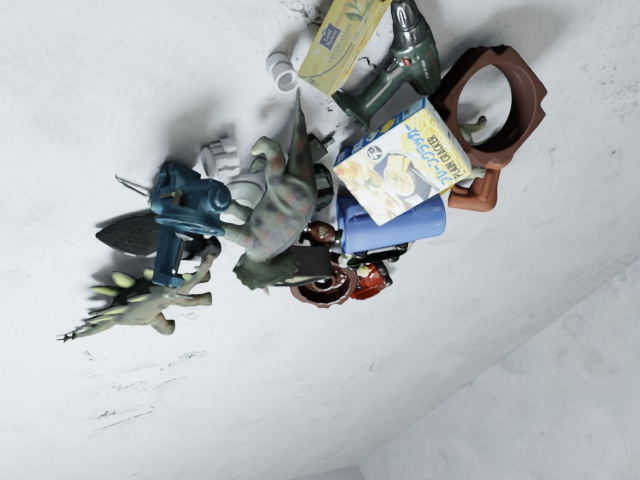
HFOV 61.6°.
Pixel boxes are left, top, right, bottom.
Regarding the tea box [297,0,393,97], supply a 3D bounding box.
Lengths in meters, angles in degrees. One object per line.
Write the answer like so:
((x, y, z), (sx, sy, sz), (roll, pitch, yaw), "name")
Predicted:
((0.040, -0.324, 0.852), (0.169, 0.068, 0.098), (-57, -179, 34), "tea box")

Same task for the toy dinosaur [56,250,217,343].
((-0.393, 0.137, 1.165), (0.471, 0.105, 0.198), (-34, 145, 29), "toy dinosaur")

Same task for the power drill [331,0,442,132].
((0.116, -0.306, 0.968), (0.207, 0.086, 0.231), (-44, 146, 11), "power drill")

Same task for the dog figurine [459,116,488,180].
((0.273, -0.202, 1.205), (0.191, 0.121, 0.172), (-1, 132, -14), "dog figurine")

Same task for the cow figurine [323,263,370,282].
((0.085, 0.064, 1.451), (0.098, 0.068, 0.167), (19, 125, -40), "cow figurine")

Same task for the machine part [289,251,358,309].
((0.010, 0.099, 1.396), (0.179, 0.056, 0.179), (0, 127, -1), "machine part")

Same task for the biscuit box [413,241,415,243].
((0.161, -0.014, 1.400), (0.202, 0.059, 0.062), (1, 139, -36), "biscuit box")

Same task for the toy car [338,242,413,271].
((0.138, 0.028, 1.335), (0.202, 0.056, 0.073), (-10, 151, -21), "toy car")

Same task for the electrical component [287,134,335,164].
((-0.016, -0.185, 1.081), (0.094, 0.021, 0.063), (-34, 146, 11), "electrical component")

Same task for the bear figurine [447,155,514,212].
((0.398, -0.170, 1.325), (0.132, 0.120, 0.195), (12, 115, 14), "bear figurine")

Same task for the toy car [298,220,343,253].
((-0.003, -0.004, 1.223), (0.089, 0.053, 0.202), (18, 168, -4), "toy car")

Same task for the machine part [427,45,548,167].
((0.330, -0.264, 1.068), (0.201, 0.087, 0.201), (38, 97, -23), "machine part")

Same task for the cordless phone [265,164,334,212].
((-0.052, -0.077, 1.171), (0.146, 0.089, 0.184), (-14, 156, -22), "cordless phone")

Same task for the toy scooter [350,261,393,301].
((0.138, 0.120, 1.555), (0.135, 0.075, 0.183), (-28, 151, 2), "toy scooter")

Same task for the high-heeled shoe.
((-0.326, 0.005, 1.110), (0.249, 0.086, 0.145), (7, 168, -16), "high-heeled shoe")

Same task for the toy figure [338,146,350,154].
((0.083, -0.148, 1.166), (0.058, 0.064, 0.154), (-64, 153, -12), "toy figure")

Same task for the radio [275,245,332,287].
((-0.076, 0.064, 1.230), (0.131, 0.073, 0.229), (2, 168, -25), "radio")

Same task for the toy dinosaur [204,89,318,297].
((-0.078, -0.059, 1.013), (0.192, 0.131, 0.404), (33, 111, -3), "toy dinosaur")

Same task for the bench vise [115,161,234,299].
((-0.253, -0.019, 0.940), (0.224, 0.240, 0.128), (5, 169, 31), "bench vise")
